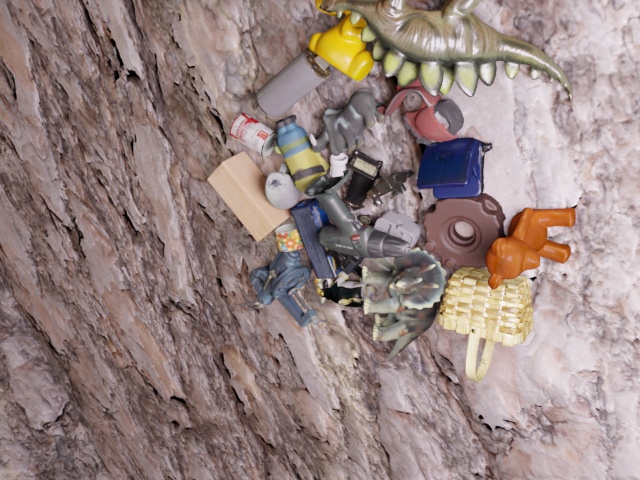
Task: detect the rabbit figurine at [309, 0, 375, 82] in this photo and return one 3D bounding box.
[{"bbox_3d":[0.068,-0.415,1.039,0.162,0.122,0.173,41,112,5],"label":"rabbit figurine"}]

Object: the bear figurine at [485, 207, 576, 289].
[{"bbox_3d":[0.390,0.015,1.001,0.132,0.196,0.120,10,119,28],"label":"bear figurine"}]

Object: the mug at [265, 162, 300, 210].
[{"bbox_3d":[-0.090,-0.135,1.289,0.081,0.107,0.109,17,84,7],"label":"mug"}]

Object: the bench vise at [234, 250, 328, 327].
[{"bbox_3d":[-0.090,0.146,1.435,0.241,0.129,0.223,50,114,24],"label":"bench vise"}]

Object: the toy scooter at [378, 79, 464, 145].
[{"bbox_3d":[0.189,-0.257,1.061,0.135,0.075,0.184,-33,92,40],"label":"toy scooter"}]

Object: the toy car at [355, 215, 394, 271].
[{"bbox_3d":[0.135,0.014,1.263,0.202,0.056,0.073,37,130,12],"label":"toy car"}]

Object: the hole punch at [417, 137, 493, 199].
[{"bbox_3d":[0.255,-0.143,1.052,0.142,0.092,0.115,-1,85,39],"label":"hole punch"}]

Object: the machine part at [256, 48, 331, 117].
[{"bbox_3d":[-0.060,-0.342,1.176,0.243,0.079,0.079,-25,100,41],"label":"machine part"}]

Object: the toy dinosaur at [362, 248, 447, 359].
[{"bbox_3d":[0.206,0.157,1.248,0.192,0.131,0.404,-6,142,15],"label":"toy dinosaur"}]

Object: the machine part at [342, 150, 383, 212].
[{"bbox_3d":[0.091,-0.132,1.223,0.084,0.039,0.138,23,125,11],"label":"machine part"}]

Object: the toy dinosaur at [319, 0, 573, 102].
[{"bbox_3d":[0.223,-0.353,0.937,0.472,0.105,0.198,13,111,8],"label":"toy dinosaur"}]

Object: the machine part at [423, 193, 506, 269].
[{"bbox_3d":[0.304,-0.020,1.132,0.180,0.056,0.179,15,122,25],"label":"machine part"}]

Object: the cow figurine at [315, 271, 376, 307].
[{"bbox_3d":[0.047,0.131,1.363,0.168,0.098,0.068,1,123,33],"label":"cow figurine"}]

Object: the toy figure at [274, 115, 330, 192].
[{"bbox_3d":[-0.050,-0.195,1.245,0.082,0.089,0.180,-11,112,44],"label":"toy figure"}]

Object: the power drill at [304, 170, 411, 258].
[{"bbox_3d":[0.071,-0.049,1.166,0.232,0.086,0.207,0,135,47],"label":"power drill"}]

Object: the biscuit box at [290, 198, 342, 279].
[{"bbox_3d":[-0.003,-0.004,1.343,0.063,0.059,0.202,-7,112,37],"label":"biscuit box"}]

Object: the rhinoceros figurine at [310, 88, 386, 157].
[{"bbox_3d":[0.052,-0.245,1.160,0.112,0.073,0.190,50,131,-2],"label":"rhinoceros figurine"}]

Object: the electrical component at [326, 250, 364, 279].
[{"bbox_3d":[0.081,0.049,1.307,0.119,0.075,0.047,43,130,11],"label":"electrical component"}]

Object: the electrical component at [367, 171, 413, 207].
[{"bbox_3d":[0.151,-0.109,1.156,0.078,0.102,0.045,-28,90,50],"label":"electrical component"}]
